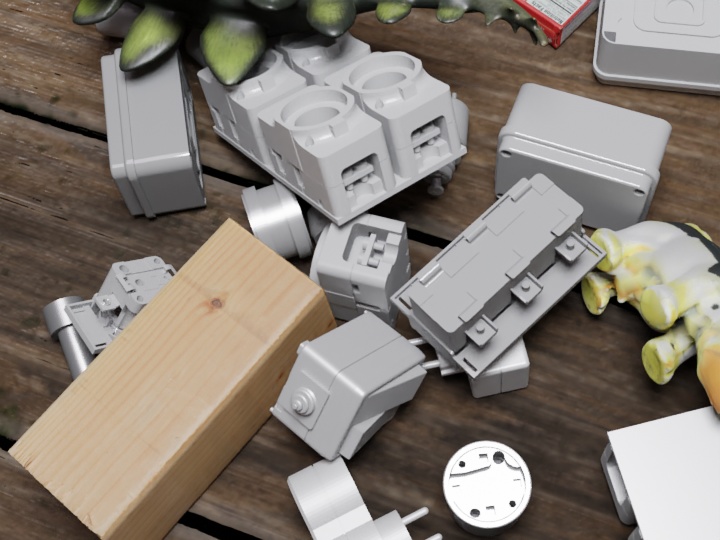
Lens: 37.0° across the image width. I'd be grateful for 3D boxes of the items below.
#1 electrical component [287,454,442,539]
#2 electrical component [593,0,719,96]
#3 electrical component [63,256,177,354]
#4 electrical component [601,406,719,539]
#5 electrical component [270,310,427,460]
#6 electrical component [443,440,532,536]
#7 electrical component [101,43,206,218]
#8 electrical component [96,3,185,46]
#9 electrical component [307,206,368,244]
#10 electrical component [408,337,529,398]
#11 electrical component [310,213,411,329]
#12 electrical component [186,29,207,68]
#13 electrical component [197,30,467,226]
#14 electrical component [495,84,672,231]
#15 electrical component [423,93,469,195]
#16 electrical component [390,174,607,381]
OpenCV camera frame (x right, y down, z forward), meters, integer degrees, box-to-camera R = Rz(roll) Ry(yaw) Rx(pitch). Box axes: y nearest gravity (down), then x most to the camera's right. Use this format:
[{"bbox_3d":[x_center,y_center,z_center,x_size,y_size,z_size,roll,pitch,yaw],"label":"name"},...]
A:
[{"bbox_3d":[0.015,0.177,0.683,0.074,0.052,0.138,-26,66,-6],"label":"electrical component"},{"bbox_3d":[0.239,-0.181,0.818,0.113,0.057,0.078,7,67,8],"label":"electrical component"},{"bbox_3d":[-0.158,0.026,0.753,0.081,0.063,0.042,-13,58,-48],"label":"electrical component"},{"bbox_3d":[0.258,0.137,0.674,0.186,0.060,0.105,-14,66,-1],"label":"electrical component"},{"bbox_3d":[-0.008,0.078,0.700,0.061,0.061,0.096,37,31,19],"label":"electrical component"},{"bbox_3d":[0.082,0.143,0.695,0.055,0.047,0.055,-2,66,4],"label":"electrical component"},{"bbox_3d":[-0.155,-0.105,0.810,0.057,0.078,0.113,-10,66,-2],"label":"electrical component"},{"bbox_3d":[-0.176,-0.202,0.876,0.065,0.044,0.044,23,70,9],"label":"electrical component"},{"bbox_3d":[-0.018,-0.049,0.791,0.045,0.045,0.055,-11,66,0],"label":"electrical component"},{"bbox_3d":[0.071,0.051,0.737,0.077,0.047,0.065,-13,65,2],"label":"electrical component"},{"bbox_3d":[0.000,0.000,0.743,0.056,0.089,0.050,14,68,11],"label":"electrical component"},{"bbox_3d":[-0.106,-0.166,0.850,0.045,0.045,0.055,-30,68,-8],"label":"electrical component"},{"bbox_3d":[-0.027,-0.116,0.761,0.105,0.060,0.186,-31,39,-18],"label":"electrical component"},{"bbox_3d":[0.156,-0.077,0.769,0.113,0.078,0.057,18,66,13],"label":"electrical component"},{"bbox_3d":[0.060,-0.093,0.805,0.040,0.040,0.078,4,67,7],"label":"electrical component"},{"bbox_3d":[0.089,-0.001,0.695,0.121,0.063,0.079,-42,66,-11],"label":"electrical component"}]
